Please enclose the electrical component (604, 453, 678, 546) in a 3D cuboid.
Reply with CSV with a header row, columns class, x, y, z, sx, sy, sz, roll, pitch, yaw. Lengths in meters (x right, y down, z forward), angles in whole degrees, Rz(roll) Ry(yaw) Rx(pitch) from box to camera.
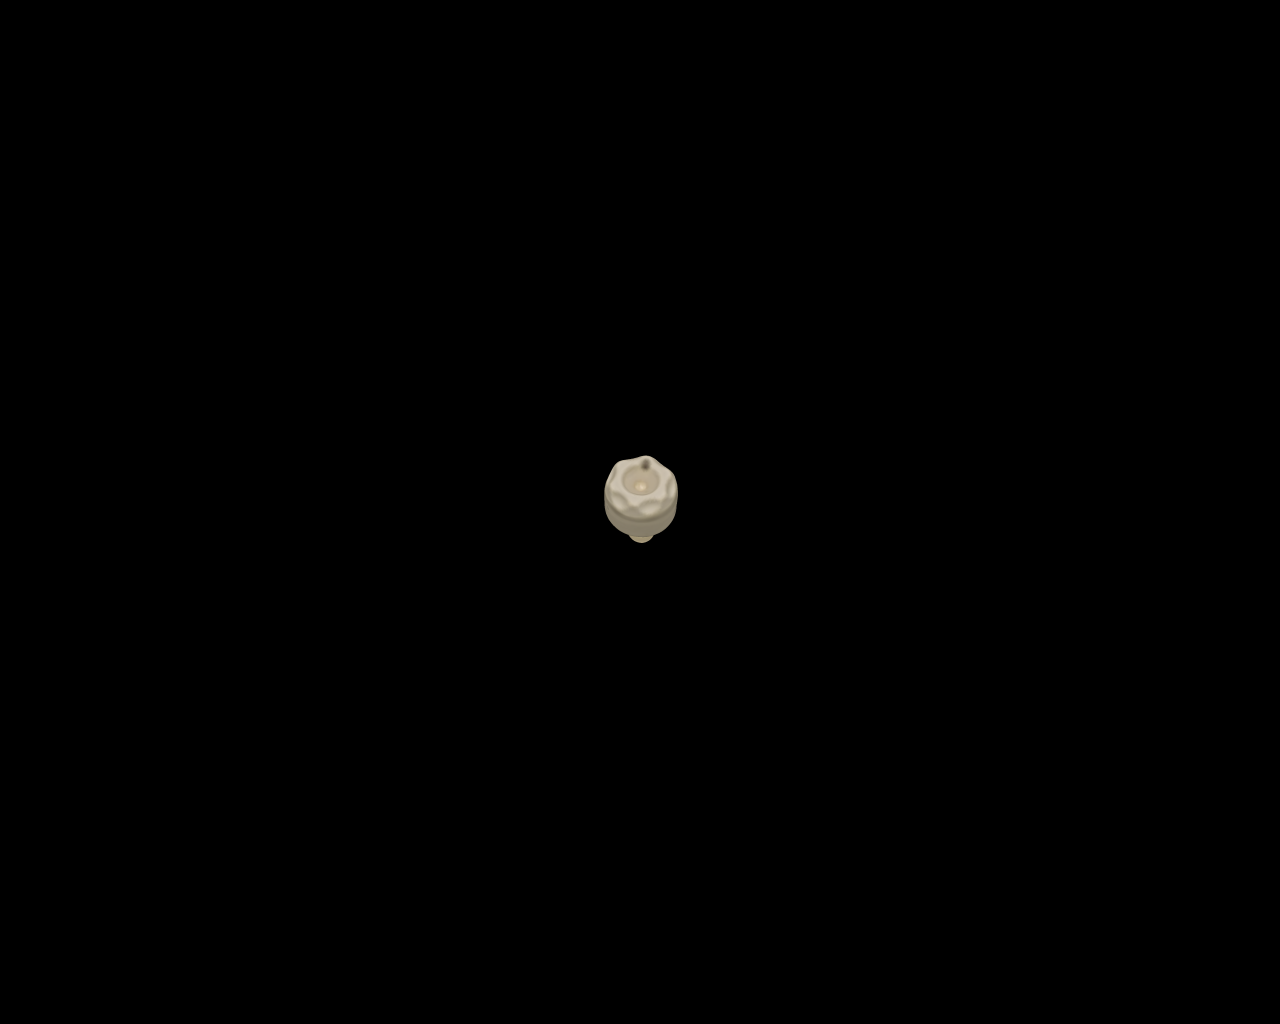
class,x,y,z,sx,sy,sz,roll,pitch,yaw
electrical component,0.001,-0.003,0.650,0.043,0.043,0.062,0,-34,0
